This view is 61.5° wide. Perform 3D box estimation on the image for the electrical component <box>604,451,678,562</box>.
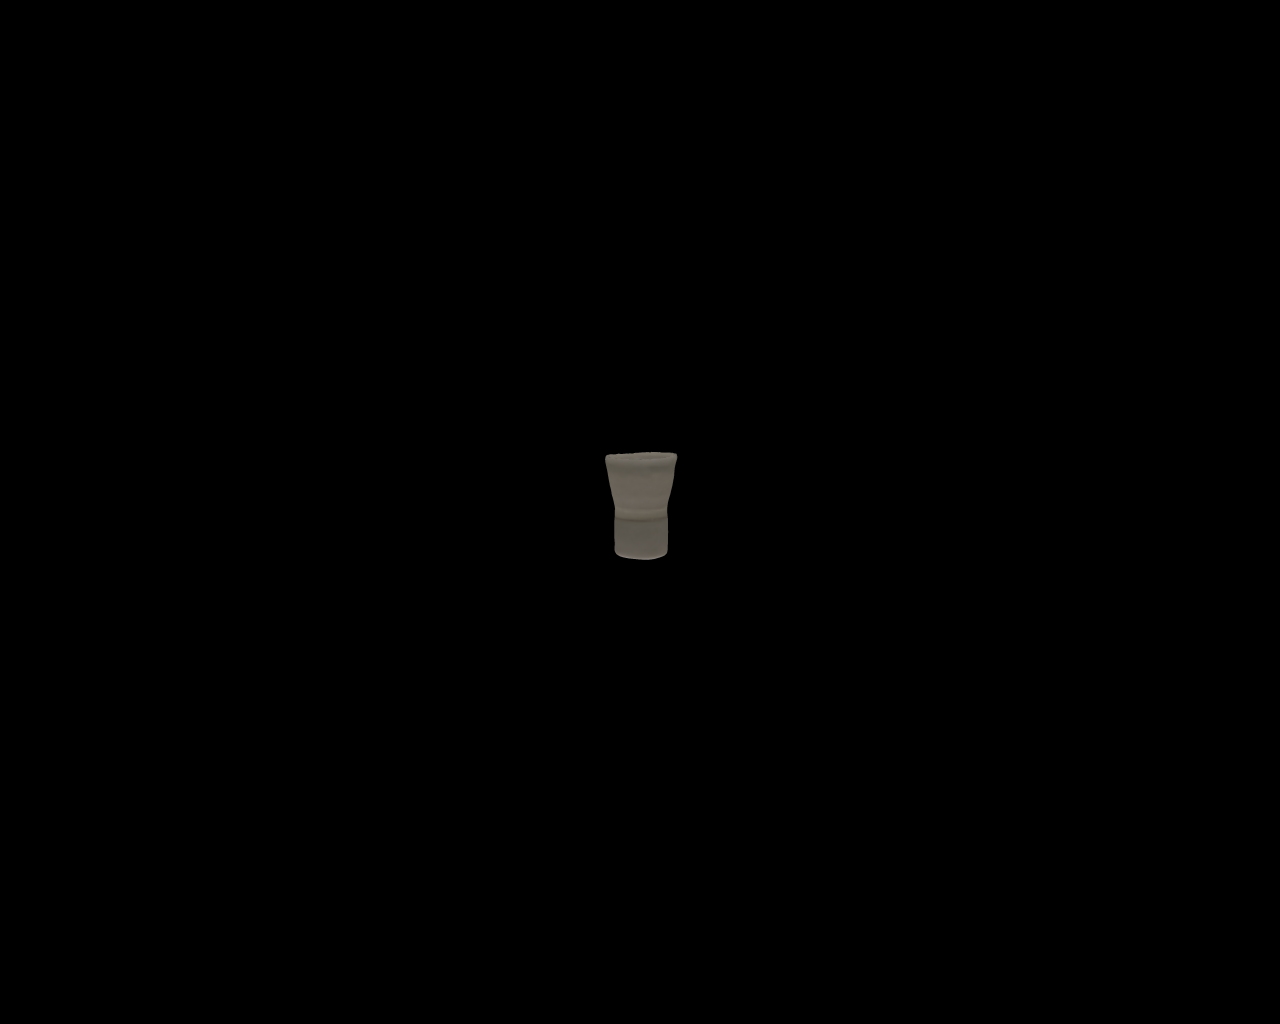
[{"bbox_3d":[0.001,-0.003,0.650,0.044,0.065,0.044,0,9,0],"label":"electrical component"}]
